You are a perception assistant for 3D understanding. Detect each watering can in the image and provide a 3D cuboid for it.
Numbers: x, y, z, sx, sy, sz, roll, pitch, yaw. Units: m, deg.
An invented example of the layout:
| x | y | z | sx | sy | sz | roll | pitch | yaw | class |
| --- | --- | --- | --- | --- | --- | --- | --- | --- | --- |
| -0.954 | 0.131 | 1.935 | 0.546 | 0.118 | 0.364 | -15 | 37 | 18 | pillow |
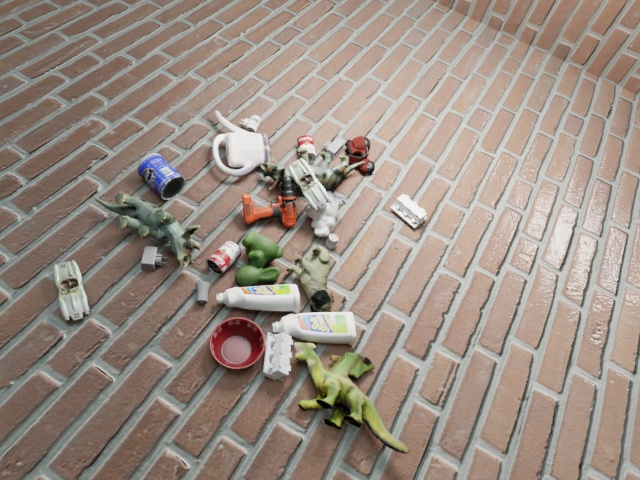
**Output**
| x | y | z | sx | sy | sz | roll | pitch | yaw | class |
| --- | --- | --- | --- | --- | --- | --- | --- | --- | --- |
| -0.304 | -0.380 | 1.990 | 0.224 | 0.101 | 0.356 | -2 | 55 | -15 | watering can |

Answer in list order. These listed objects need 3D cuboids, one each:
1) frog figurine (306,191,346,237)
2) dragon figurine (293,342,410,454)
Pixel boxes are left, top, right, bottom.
| x | y | z | sx | sy | sz | roll | pitch | yaw | class |
| --- | --- | --- | --- | --- | --- | --- | --- | --- | --- |
| 0.006 | -0.093 | 1.839 | 0.137 | 0.120 | 0.162 | 7 | 54 | 35 | frog figurine |
| 0.091 | 0.420 | 1.479 | 0.411 | 0.119 | 0.248 | 27 | 44 | 5 | dragon figurine |
